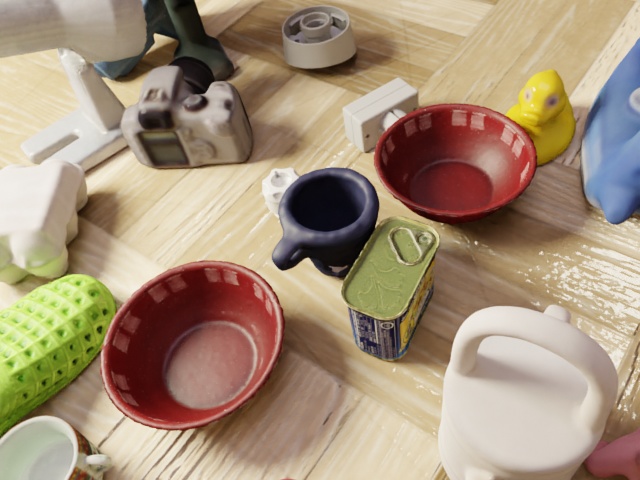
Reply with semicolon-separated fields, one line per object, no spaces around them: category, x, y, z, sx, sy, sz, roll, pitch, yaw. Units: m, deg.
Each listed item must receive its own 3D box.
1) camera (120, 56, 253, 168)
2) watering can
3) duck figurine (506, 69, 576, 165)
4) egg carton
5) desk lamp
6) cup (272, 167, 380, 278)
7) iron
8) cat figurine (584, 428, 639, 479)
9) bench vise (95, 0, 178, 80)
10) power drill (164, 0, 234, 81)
camera;-0.156;-0.168;0.694;0.143;0.101;0.137;-2;53;9
watering can;0.129;0.112;0.370;0.100;0.194;0.173;3;53;12
duck figurine;0.239;-0.144;0.617;0.077;0.086;0.105;23;60;25
egg carton;-0.318;-0.023;0.630;0.107;0.069;0.150;-7;52;4
desk lamp;-0.291;-0.206;0.673;0.203;0.214;0.117;-40;56;-20
cup;0.005;0.002;0.539;0.091;0.095;0.118;30;63;28
iron;0.328;-0.138;0.562;0.118;0.142;0.258;4;53;13
cat figurine;0.253;0.122;0.390;0.128;0.118;0.067;-34;55;-16
bench vise;-0.269;-0.360;0.784;0.121;0.220;0.208;16;57;21
power drill;-0.179;-0.310;0.738;0.075;0.209;0.229;-23;52;-8
